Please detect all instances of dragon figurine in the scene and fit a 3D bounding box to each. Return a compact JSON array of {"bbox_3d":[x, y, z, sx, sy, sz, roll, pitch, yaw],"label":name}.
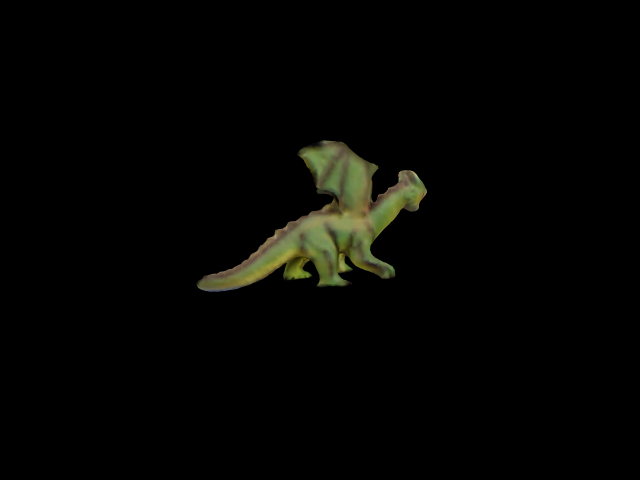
[{"bbox_3d":[0.003,-0.043,0.850,0.411,0.240,0.123,-5,12,-20],"label":"dragon figurine"}]
